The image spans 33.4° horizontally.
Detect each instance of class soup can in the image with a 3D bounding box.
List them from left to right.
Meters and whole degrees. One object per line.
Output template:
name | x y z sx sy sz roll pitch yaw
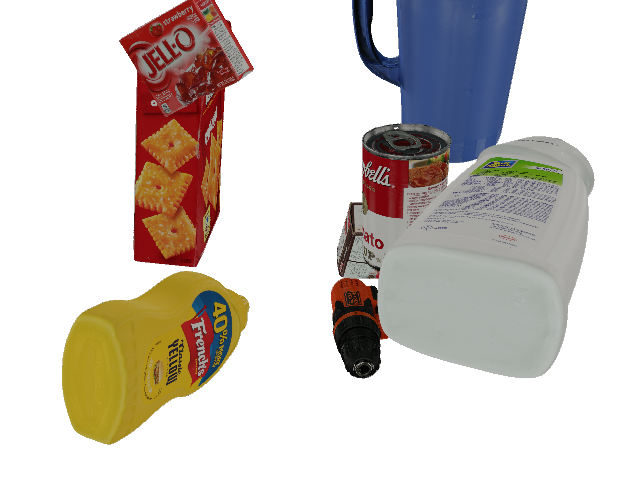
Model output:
soup can | 0.066 -0.032 0.832 0.068 0.102 0.068 -1 27 0

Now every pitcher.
pitcher | 0.127 -0.196 1.070 0.149 0.243 0.144 35 59 28

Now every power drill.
power drill | 0.106 0.092 1.207 0.187 0.057 0.184 -3 27 -3

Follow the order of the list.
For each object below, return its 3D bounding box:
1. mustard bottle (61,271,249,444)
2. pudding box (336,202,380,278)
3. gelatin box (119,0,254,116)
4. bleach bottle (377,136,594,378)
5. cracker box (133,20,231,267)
mustard bottle | -0.112 0.075 0.806 0.058 0.096 0.191 13 19 25
pudding box | 0.077 0.002 1.023 0.113 0.039 0.090 0 -30 -8
gelatin box | -0.108 -0.148 0.853 0.089 0.073 0.030 -18 19 37
bleach bottle | 0.122 -0.011 0.644 0.103 0.068 0.250 12 27 21
cracker box | -0.136 -0.103 1.064 0.072 0.214 0.164 7 23 1
